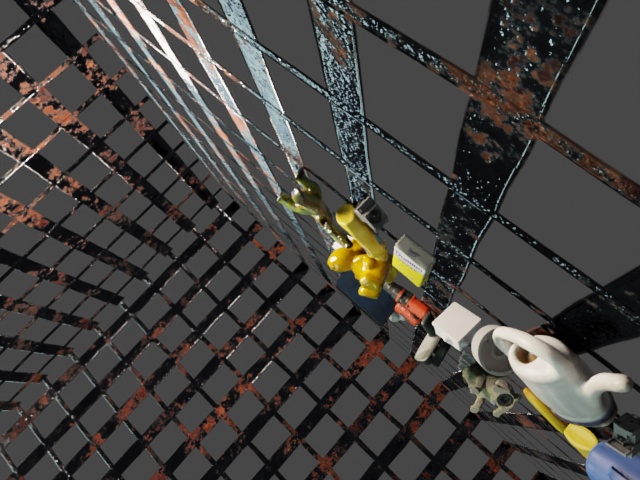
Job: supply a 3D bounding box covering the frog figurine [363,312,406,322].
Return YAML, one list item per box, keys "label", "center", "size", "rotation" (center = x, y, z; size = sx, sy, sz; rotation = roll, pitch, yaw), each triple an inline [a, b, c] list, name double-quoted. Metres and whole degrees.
- label: "frog figurine"
  center: [0.269, 0.264, 2.043]
  size: [0.158, 0.125, 0.135]
  rotation: [-12, 124, 35]

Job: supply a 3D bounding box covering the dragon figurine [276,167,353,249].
- label: "dragon figurine"
  center: [0.004, -0.068, 1.356]
  size: [0.241, 0.414, 0.122]
  rotation: [41, 96, -11]

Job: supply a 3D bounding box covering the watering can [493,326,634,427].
- label: "watering can"
  center: [0.453, 0.256, 0.931]
  size: [0.222, 0.348, 0.104]
  rotation: [44, 82, -16]
